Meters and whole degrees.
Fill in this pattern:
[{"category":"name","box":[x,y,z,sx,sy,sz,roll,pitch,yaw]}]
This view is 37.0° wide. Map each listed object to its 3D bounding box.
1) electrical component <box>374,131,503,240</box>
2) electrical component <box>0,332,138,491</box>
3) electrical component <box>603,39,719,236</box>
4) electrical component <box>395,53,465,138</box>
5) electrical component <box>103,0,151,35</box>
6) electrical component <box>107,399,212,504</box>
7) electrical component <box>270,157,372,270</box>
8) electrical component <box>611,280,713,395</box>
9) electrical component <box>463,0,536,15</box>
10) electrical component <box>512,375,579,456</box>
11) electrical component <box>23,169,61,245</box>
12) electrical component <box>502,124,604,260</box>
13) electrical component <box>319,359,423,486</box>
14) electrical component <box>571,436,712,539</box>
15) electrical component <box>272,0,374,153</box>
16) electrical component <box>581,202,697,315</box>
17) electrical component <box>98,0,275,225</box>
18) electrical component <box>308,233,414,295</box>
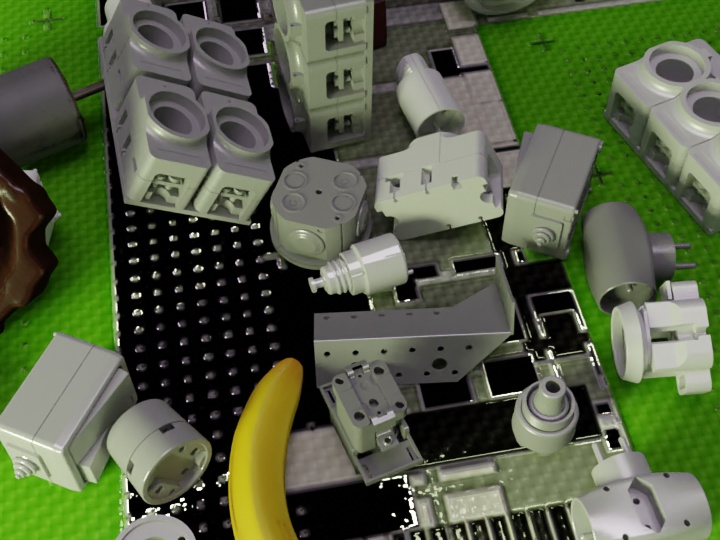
[{"category":"electrical component","box":[0.062,-0.068,0.833,0.089,0.050,0.055,-13,50,23]},{"category":"electrical component","box":[-0.195,0.102,0.721,0.061,0.061,0.096,18,56,13]},{"category":"electrical component","box":[0.281,-0.114,0.874,0.089,0.061,0.150,-22,56,-15]},{"category":"electrical component","box":[0.054,-0.148,0.915,0.043,0.043,0.081,-16,55,-11]},{"category":"electrical component","box":[-0.208,-0.216,0.969,0.045,0.045,0.055,-5,54,-3]},{"category":"electrical component","box":[-0.134,0.119,0.713,0.055,0.055,0.047,-36,57,-23]},{"category":"electrical component","box":[-0.031,-0.044,0.834,0.080,0.051,0.080,0,53,0]},{"category":"electrical component","box":[0.210,0.049,0.754,0.057,0.058,0.078,-5,77,2]},{"category":"electrical component","box":[0.133,-0.280,0.976,0.108,0.108,0.060,-14,60,-9]},{"category":"electrical component","box":[0.126,0.094,0.721,0.043,0.062,0.043,0,53,1]},{"category":"electrical component","box":[-0.279,-0.036,0.825,0.096,0.061,0.061,1,53,2]},{"category":"electrical component","box":[0.143,-0.057,0.834,0.061,0.061,0.096,17,55,13]},{"category":"electrical component","box":[0.007,0.097,0.721,0.042,0.063,0.081,-20,55,-15]},{"category":"electrical component","box":[0.174,0.144,0.695,0.077,0.043,0.079,-11,54,-7]},{"category":"electrical component","box":[-0.033,-0.180,0.873,0.062,0.150,0.089,-14,55,-11]},{"category":"electrical component","box":[0.212,-0.009,0.809,0.079,0.043,0.077,-2,53,-1]},{"category":"electrical component","box":[-0.141,-0.133,0.867,0.105,0.060,0.186,9,47,-33]},{"category":"electrical component","box":[0.000,0.000,0.807,0.078,0.040,0.040,-18,55,-12]}]
